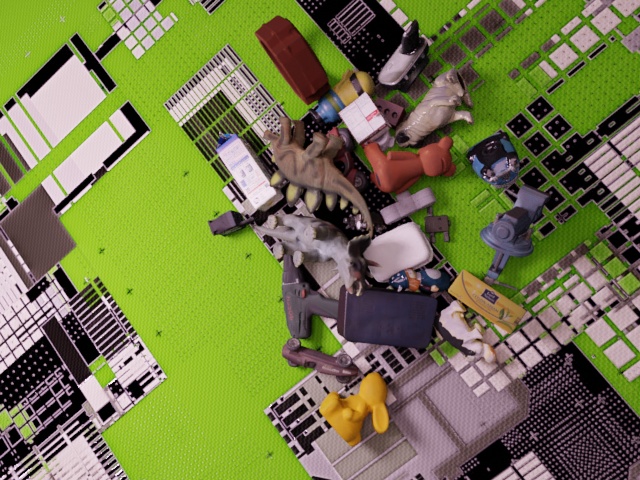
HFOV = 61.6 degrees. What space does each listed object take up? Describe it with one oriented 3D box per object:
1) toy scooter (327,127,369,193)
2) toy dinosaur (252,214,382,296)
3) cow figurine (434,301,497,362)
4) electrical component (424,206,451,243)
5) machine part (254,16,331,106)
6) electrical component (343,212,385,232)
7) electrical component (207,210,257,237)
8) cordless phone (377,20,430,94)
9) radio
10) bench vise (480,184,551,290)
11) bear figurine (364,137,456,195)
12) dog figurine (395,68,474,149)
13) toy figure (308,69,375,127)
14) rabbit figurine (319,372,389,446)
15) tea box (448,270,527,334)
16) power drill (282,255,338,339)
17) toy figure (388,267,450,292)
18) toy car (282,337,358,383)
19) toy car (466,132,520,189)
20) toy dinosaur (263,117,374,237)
[{"bbox_3d":[0.038,-0.194,1.391,0.135,0.075,0.183,-19,86,16],"label":"toy scooter"},{"bbox_3d":[-0.007,-0.001,1.345,0.405,0.192,0.131,32,113,53],"label":"toy dinosaur"},{"bbox_3d":[0.345,0.235,1.292,0.098,0.068,0.167,-38,76,15],"label":"cow figurine"},{"bbox_3d":[0.295,-0.039,1.344,0.063,0.021,0.094,-7,84,13],"label":"electrical component"},{"bbox_3d":[-0.066,-0.452,1.349,0.087,0.201,0.201,-38,124,4],"label":"machine part"},{"bbox_3d":[0.118,-0.042,1.353,0.078,0.102,0.045,-16,76,35],"label":"electrical component"},{"bbox_3d":[-0.233,-0.051,1.445,0.119,0.075,0.047,-25,82,15],"label":"electrical component"},{"bbox_3d":[0.203,-0.447,1.309,0.089,0.184,0.146,39,96,8],"label":"cordless phone"},{"bbox_3d":[0.159,0.185,1.295,0.230,0.073,0.131,7,90,-10],"label":"radio"},{"bbox_3d":[0.442,-0.005,1.249,0.129,0.223,0.240,23,122,18],"label":"bench vise"},{"bbox_3d":[0.224,-0.193,1.315,0.196,0.120,0.132,-24,38,-2],"label":"bear figurine"},{"bbox_3d":[0.271,-0.327,1.340,0.191,0.121,0.172,-19,40,33],"label":"dog figurine"},{"bbox_3d":[0.060,-0.363,1.393,0.180,0.082,0.089,-41,90,3],"label":"toy figure"},{"bbox_3d":[0.103,0.408,1.319,0.173,0.121,0.162,-43,71,-12],"label":"rabbit figurine"},{"bbox_3d":[0.392,0.144,1.272,0.170,0.098,0.068,36,95,15],"label":"tea box"},{"bbox_3d":[0.000,0.140,1.375,0.207,0.086,0.232,2,89,10],"label":"power drill"},{"bbox_3d":[0.239,0.095,1.300,0.154,0.064,0.057,5,97,-22],"label":"toy figure"},{"bbox_3d":[-0.003,0.309,1.358,0.202,0.053,0.089,17,134,14],"label":"toy car"},{"bbox_3d":[0.426,-0.176,1.275,0.109,0.162,0.102,-32,124,16],"label":"toy car"},{"bbox_3d":[-0.015,-0.170,1.323,0.472,0.105,0.198,37,117,41],"label":"toy dinosaur"}]
